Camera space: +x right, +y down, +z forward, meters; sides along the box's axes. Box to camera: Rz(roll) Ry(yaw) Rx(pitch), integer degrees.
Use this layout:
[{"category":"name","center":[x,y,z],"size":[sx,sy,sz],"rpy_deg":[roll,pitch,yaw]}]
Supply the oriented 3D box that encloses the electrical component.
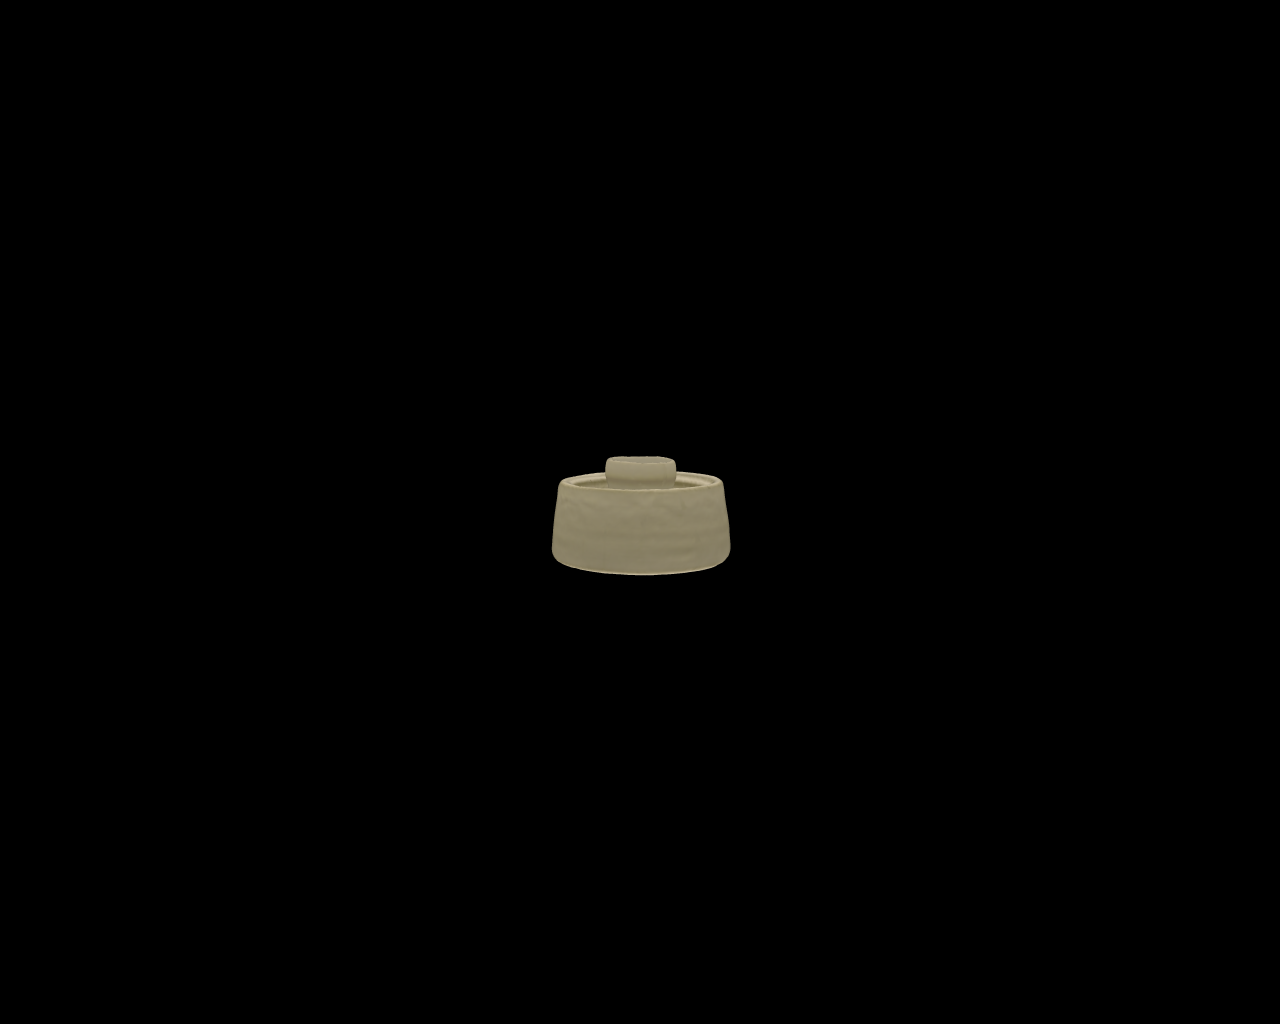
[{"category":"electrical component","center":[0.001,-0.003,0.650],"size":[0.108,0.060,0.108],"rpy_deg":[0,9,0]}]
